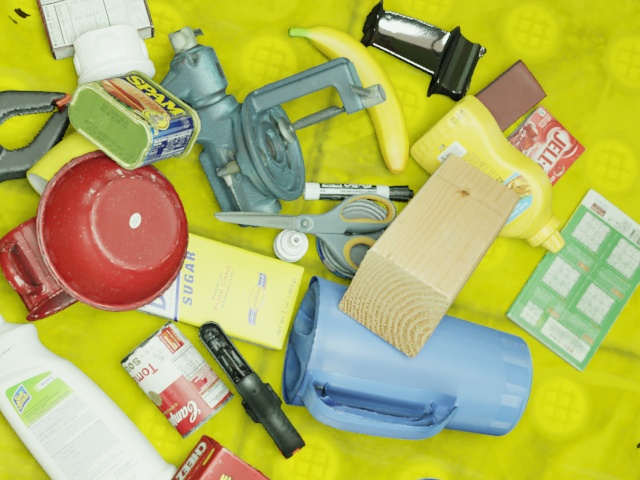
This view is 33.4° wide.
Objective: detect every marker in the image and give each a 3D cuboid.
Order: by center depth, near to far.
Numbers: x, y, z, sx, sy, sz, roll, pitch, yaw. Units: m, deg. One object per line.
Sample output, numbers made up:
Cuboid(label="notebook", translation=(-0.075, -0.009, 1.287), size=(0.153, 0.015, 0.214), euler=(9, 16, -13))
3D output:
Cuboid(label="marker", translation=(0.043, -0.052, 1.165), size=(0.121, 0.020, 0.020), euler=(1, 83, -9))

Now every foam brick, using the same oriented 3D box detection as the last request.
Cuboid(label="foam brick", translation=(0.202, -0.153, 1.186), size=(0.078, 0.053, 0.051), euler=(-39, 90, -10))

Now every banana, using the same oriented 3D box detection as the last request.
Cuboid(label="banana", translation=(0.047, -0.165, 1.169), size=(0.069, 0.037, 0.198), euler=(-38, 89, -16))

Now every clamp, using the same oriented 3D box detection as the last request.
Cuboid(label="clamp", translation=(-0.058, 0.164, 1.065), size=(0.039, 0.120, 0.171), euler=(-35, 117, -2))
Cuboid(label="clamp", translation=(-0.341, -0.083, 1.099), size=(0.209, 0.036, 0.164), euler=(-26, 88, -11))

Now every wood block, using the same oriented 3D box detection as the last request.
Cuboid(label="wood block", translation=(0.114, 0.010, 1.068), size=(0.091, 0.090, 0.205), euler=(33, 41, 9))

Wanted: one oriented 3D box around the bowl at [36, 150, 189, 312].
Cuboid(label="bowl", translation=(-0.188, -0.013, 1.030), size=(0.161, 0.055, 0.162), euler=(6, 79, -33))

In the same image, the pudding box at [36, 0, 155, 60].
Cuboid(label="pudding box", translation=(-0.241, -0.250, 1.136), size=(0.113, 0.039, 0.090), euler=(-15, 87, -9))

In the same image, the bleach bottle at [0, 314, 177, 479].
Cuboid(label="bleach bottle", translation=(-0.255, 0.169, 1.068), size=(0.102, 0.068, 0.251), euler=(-38, 88, -12))

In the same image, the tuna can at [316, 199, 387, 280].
Cuboid(label="tuna can", translation=(0.039, 0.000, 1.150), size=(0.086, 0.034, 0.086), euler=(1, 83, -9))

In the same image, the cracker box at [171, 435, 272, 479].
Cuboid(label="cracker box", translation=(-0.074, 0.318, 1.044), size=(0.213, 0.072, 0.164), euler=(40, 78, -21))

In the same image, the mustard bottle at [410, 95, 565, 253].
Cuboid(label="mustard bottle", translation=(0.193, -0.059, 1.153), size=(0.191, 0.096, 0.058), euler=(46, 41, -2))

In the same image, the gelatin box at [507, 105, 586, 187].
Cuboid(label="gelatin box", translation=(0.242, -0.095, 1.196), size=(0.073, 0.030, 0.089), euler=(45, 79, -1))

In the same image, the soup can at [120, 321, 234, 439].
Cuboid(label="soup can", translation=(-0.145, 0.141, 1.085), size=(0.068, 0.068, 0.102), euler=(-40, 91, -12))

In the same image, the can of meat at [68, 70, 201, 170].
Cuboid(label="can of meat", translation=(-0.182, -0.117, 1.041), size=(0.102, 0.083, 0.057), euler=(37, 118, 14))

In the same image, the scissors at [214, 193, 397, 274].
Cuboid(label="scissors", translation=(-0.007, 0.001, 1.091), size=(0.201, 0.016, 0.096), euler=(-12, 94, -25))

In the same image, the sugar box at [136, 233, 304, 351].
Cuboid(label="sugar box", translation=(-0.114, 0.048, 1.114), size=(0.176, 0.048, 0.093), euler=(16, 80, -8))

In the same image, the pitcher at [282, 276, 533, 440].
Cuboid(label="pitcher", translation=(0.089, 0.134, 1.089), size=(0.242, 0.145, 0.149), euler=(14, 78, -10))

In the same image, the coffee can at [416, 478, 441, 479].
Cuboid(label="coffee can", translation=(0.126, 0.297, 1.071), size=(0.102, 0.140, 0.103), euler=(1, 82, -9))

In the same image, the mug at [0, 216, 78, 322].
Cuboid(label="mug", translation=(-0.276, 0.025, 1.060), size=(0.093, 0.117, 0.081), euler=(-34, 83, 22))
